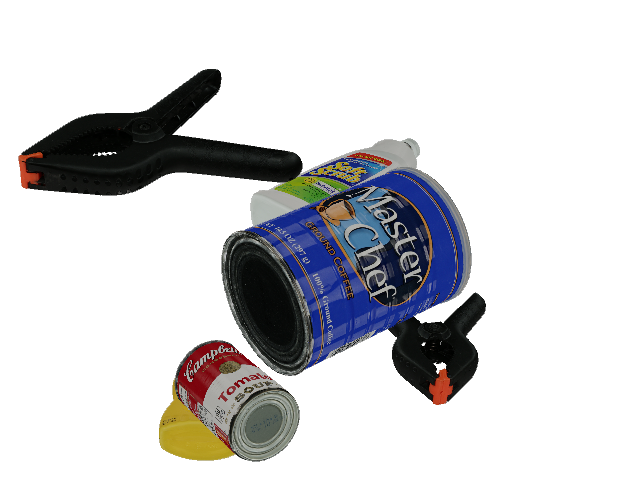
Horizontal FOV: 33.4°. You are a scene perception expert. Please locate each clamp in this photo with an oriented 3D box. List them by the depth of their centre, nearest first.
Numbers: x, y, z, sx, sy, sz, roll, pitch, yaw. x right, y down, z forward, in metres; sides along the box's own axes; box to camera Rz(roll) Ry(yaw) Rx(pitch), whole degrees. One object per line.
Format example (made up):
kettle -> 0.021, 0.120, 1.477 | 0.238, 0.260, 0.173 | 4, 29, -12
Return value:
clamp -> -0.129, -0.072, 0.843 | 0.209, 0.036, 0.165 | -21, 43, -30
clamp -> 0.115, 0.093, 1.010 | 0.120, 0.039, 0.171 | -7, 31, -7

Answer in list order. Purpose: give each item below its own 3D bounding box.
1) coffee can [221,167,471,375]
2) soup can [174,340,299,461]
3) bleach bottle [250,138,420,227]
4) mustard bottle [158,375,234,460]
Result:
coffee can -> 0.018, 0.019, 0.733 | 0.140, 0.103, 0.103 | -23, 12, -30
soup can -> -0.072, 0.136, 0.908 | 0.068, 0.068, 0.102 | 0, 18, -35
bleach bottle -> 0.033, -0.071, 1.355 | 0.103, 0.068, 0.250 | 25, 43, 34
mustard bottle -> -0.136, 0.192, 1.314 | 0.096, 0.058, 0.191 | 2, 25, 2
